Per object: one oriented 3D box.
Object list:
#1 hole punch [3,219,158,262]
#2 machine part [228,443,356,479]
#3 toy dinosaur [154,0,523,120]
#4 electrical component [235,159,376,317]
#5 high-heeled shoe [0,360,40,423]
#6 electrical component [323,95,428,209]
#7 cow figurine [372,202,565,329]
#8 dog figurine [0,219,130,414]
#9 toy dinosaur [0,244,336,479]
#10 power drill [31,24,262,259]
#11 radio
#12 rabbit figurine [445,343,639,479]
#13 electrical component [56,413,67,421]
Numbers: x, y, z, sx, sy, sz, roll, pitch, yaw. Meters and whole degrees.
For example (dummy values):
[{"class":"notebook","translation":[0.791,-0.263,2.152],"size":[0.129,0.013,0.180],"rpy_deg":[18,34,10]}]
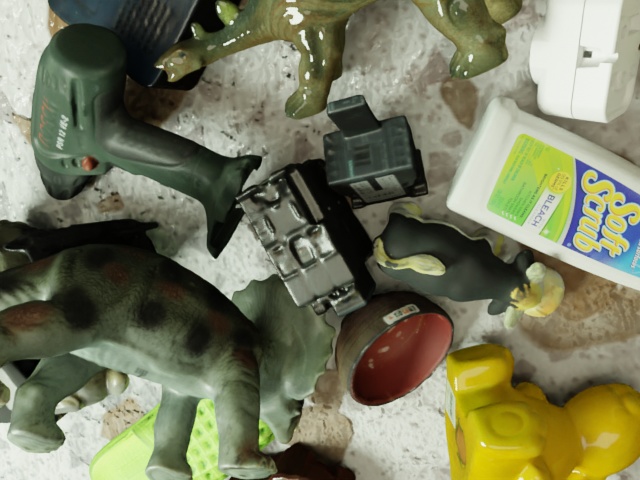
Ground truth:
[{"class":"hole punch","translation":[-0.216,0.044,0.524],"size":[0.116,0.142,0.092],"rpy_deg":[50,142,39]},{"class":"machine part","translation":[-0.029,0.313,0.589],"size":[0.180,0.056,0.179],"rpy_deg":[4,106,14]},{"class":"toy dinosaur","translation":[0.075,-0.211,0.355],"size":[0.472,0.105,0.198],"rpy_deg":[-15,131,19]},{"class":"electrical component","translation":[-0.001,-0.001,0.467],"size":[0.058,0.115,0.134],"rpy_deg":[-29,95,20]},{"class":"high-heeled shoe","translation":[-0.301,0.039,0.488],"size":[0.145,0.086,0.248],"rpy_deg":[4,92,11]},{"class":"electrical component","translation":[0.042,-0.068,0.437],"size":[0.075,0.119,0.048],"rpy_deg":[-10,74,15]},{"class":"cow figurine","translation":[0.128,0.024,0.452],"size":[0.167,0.098,0.068],"rpy_deg":[19,102,9]},{"class":"dog figurine","translation":[-0.280,0.071,0.559],"size":[0.172,0.121,0.190],"rpy_deg":[-5,99,10]},{"class":"toy dinosaur","translation":[-0.140,0.073,0.425],"size":[0.404,0.192,0.131],"rpy_deg":[32,132,-26]},{"class":"power drill","translation":[-0.164,-0.068,0.494],"size":[0.207,0.086,0.232],"rpy_deg":[33,143,0]},{"class":"radio","translation":[-0.125,-0.257,0.457],"size":[0.131,0.073,0.229],"rpy_deg":[36,109,4]},{"class":"rabbit figurine","translation":[0.203,0.178,0.468],"size":[0.173,0.122,0.162],"rpy_deg":[-8,106,-3]},{"class":"electrical component","translation":[-0.351,0.184,0.644],"size":[0.078,0.045,0.102],"rpy_deg":[-36,94,18]}]
